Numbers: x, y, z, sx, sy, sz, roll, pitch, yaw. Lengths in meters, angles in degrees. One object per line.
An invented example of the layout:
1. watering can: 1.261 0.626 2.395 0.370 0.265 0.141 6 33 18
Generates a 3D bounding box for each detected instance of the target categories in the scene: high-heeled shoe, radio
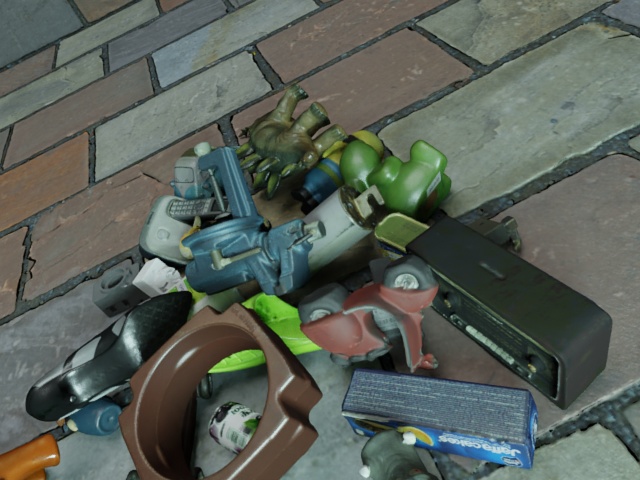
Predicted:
1. high-heeled shoe: -0.296 0.160 0.767 0.145 0.086 0.249 -17 19 49
2. radio: 0.207 0.077 0.614 0.073 0.131 0.230 -37 43 -11

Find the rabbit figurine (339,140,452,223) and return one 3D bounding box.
1. rabbit figurine: 0.098 -0.086 0.847 0.170 0.121 0.159 31 88 27

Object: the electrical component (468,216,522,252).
1. electrical component: 0.226 0.006 0.743 0.102 0.045 0.078 -33 14 -11

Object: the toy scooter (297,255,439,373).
1. toy scooter: 0.067 0.105 0.635 0.184 0.135 0.075 -23 10 28

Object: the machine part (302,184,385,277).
1. machine part: -0.002 -0.002 0.786 0.243 0.079 0.079 -40 33 33

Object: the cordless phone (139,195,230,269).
1. cordless phone: -0.218 -0.020 0.964 0.184 0.088 0.147 -7 45 15

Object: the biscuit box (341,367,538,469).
1. biscuit box: 0.129 0.192 0.591 0.203 0.059 0.063 1 48 28

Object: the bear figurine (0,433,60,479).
1. bear figurine: -0.363 0.360 0.648 0.132 0.120 0.196 -11 54 -49

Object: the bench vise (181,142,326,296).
1. bench vise: -0.109 -0.031 0.746 0.224 0.240 0.129 -22 -5 33

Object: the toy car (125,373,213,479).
1. toy car: -0.190 0.250 0.698 0.089 0.053 0.202 -7 42 1

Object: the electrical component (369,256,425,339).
1. electrical component: 0.090 0.076 0.704 0.075 0.047 0.119 -12 72 14

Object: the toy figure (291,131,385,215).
1. toy figure: 0.037 -0.116 0.930 0.180 0.082 0.089 -43 41 -20

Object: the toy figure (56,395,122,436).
1. toy figure: -0.353 0.245 0.782 0.155 0.064 0.057 2 86 34

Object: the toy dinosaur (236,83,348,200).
1. toy dinosaur: -0.079 -0.187 0.992 0.198 0.105 0.472 -42 24 5

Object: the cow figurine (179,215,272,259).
1. cow figurine: -0.157 -0.003 0.875 0.167 0.098 0.068 -4 63 5

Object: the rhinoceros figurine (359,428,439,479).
1. rhinoceros figurine: 0.102 0.266 0.495 0.073 0.112 0.190 -34 50 -4

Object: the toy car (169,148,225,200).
1. toy car: -0.233 -0.133 1.067 0.109 0.102 0.161 8 54 31

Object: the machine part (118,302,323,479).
1. machine part: -0.113 0.190 0.610 0.201 0.087 0.202 -45 47 -5
